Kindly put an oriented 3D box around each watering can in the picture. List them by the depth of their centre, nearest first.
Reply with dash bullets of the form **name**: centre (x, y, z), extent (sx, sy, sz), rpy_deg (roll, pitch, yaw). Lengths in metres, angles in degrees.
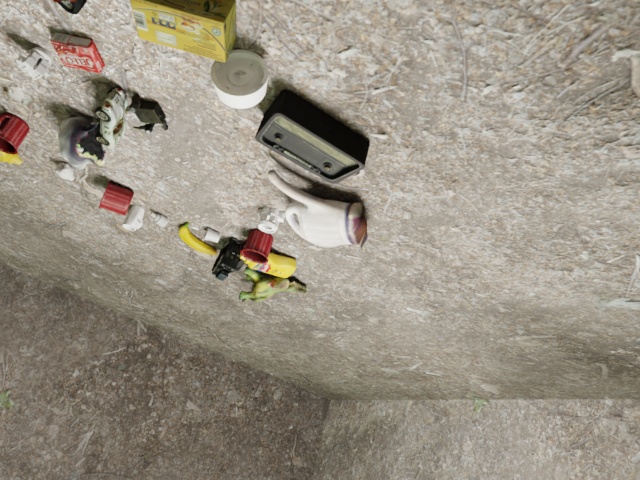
- **watering can**: centre (0.004, -0.068, 1.350), extent (0.224, 0.106, 0.341), rpy_deg (4, 151, 21)

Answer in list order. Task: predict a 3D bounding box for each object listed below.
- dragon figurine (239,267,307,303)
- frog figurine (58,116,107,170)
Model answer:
- **dragon figurine**: centre (-0.172, 0.191, 1.962), extent (0.243, 0.123, 0.405), rpy_deg (7, 168, 4)
- **frog figurine**: centre (-0.646, -0.256, 1.359), extent (0.160, 0.125, 0.135), rpy_deg (9, 120, 33)
